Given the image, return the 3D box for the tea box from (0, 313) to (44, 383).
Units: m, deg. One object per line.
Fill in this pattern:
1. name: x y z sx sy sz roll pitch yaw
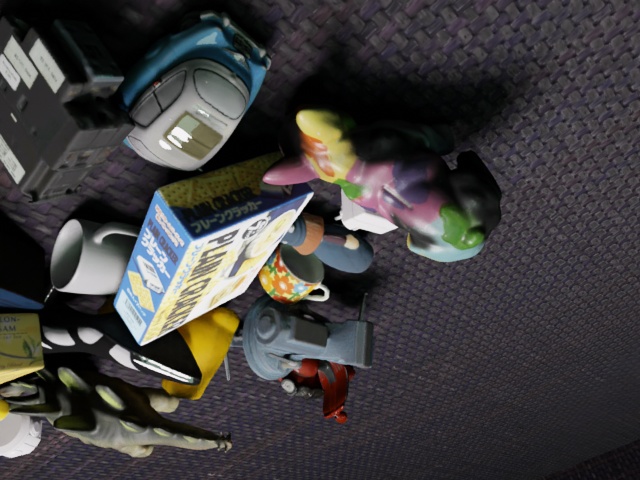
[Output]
1. tea box: -0.411 0.137 0.610 0.170 0.068 0.098 -22 165 23

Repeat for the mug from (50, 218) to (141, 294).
1. mug: -0.237 0.017 0.624 0.109 0.081 0.107 -42 145 25

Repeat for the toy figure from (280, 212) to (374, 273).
1. toy figure: -0.002 0.000 0.682 0.154 0.058 0.064 24 122 -30

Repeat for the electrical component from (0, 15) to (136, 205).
1. electrical component: -0.219 -0.111 0.439 0.134 0.115 0.058 -35 178 31

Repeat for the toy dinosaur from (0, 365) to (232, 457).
1. toy dinosaur: -0.293 0.236 0.739 0.472 0.105 0.198 2 156 22

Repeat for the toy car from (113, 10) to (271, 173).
1. toy car: -0.116 -0.115 0.479 0.162 0.103 0.109 -32 138 24

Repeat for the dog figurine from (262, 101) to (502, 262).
1. dog figurine: 0.057 -0.063 0.536 0.219 0.192 0.108 3 134 -38

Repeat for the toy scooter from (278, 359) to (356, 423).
1. toy scooter: -0.006 0.232 0.893 0.183 0.135 0.075 23 130 -34

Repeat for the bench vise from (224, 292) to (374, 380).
1. bench vise: -0.048 0.143 0.790 0.241 0.129 0.223 -9 169 36

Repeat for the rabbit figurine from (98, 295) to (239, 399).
1. rabbit figurine: -0.207 0.116 0.721 0.173 0.122 0.162 26 126 -14

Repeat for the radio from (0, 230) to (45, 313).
1. radio: -0.402 0.026 0.539 0.131 0.073 0.229 -16 157 4

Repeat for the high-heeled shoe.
1. high-heeled shoe: -0.268 0.138 0.655 0.249 0.086 0.145 35 114 8
